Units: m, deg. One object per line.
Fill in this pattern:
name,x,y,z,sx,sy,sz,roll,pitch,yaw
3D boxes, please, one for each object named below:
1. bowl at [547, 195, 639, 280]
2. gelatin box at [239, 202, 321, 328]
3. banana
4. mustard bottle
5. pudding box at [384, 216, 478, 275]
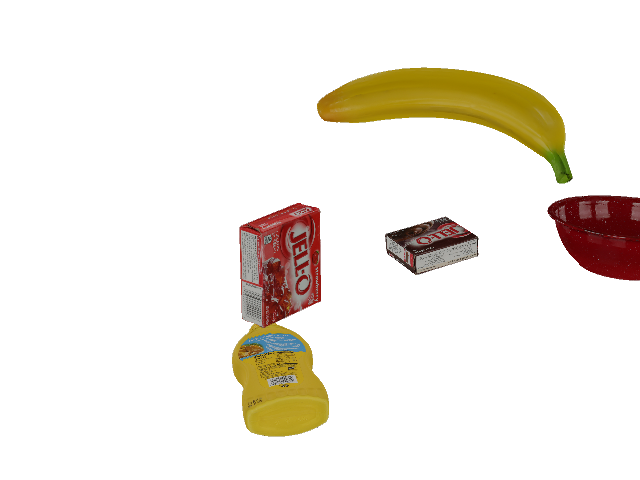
bowl,0.308,0.000,1.072,0.162,0.055,0.162,1,17,-1
gelatin box,-0.033,0.020,0.903,0.030,0.089,0.073,18,28,38
banana,0.098,-0.098,0.794,0.198,0.069,0.037,15,-37,17
mustard bottle,-0.055,0.151,1.261,0.096,0.058,0.192,-8,30,-9
pudding box,0.167,0.007,1.603,0.113,0.039,0.090,-18,27,-20
